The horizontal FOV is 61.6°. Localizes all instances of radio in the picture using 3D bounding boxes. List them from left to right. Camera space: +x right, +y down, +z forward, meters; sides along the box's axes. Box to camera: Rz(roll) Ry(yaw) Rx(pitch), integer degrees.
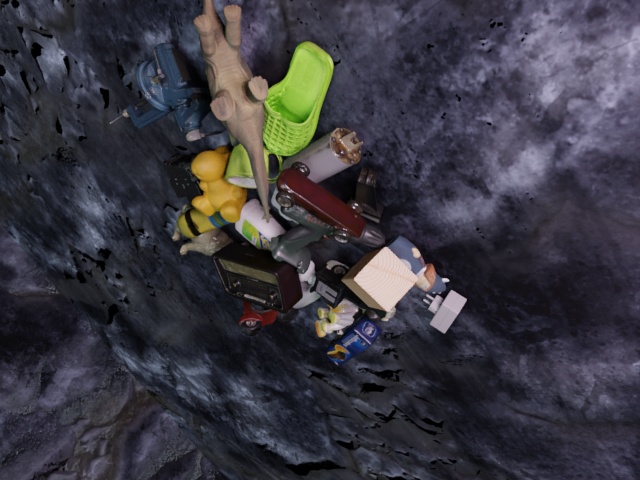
[{"bbox_3d":[-0.153,0.092,1.321,0.230,0.073,0.130,13,128,38],"label":"radio"}]

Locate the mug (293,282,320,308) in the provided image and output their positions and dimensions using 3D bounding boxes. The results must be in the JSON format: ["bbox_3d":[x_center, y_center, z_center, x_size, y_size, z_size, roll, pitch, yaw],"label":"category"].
[{"bbox_3d":[-0.034,0.112,1.367,0.107,0.081,0.109,-20,93,39],"label":"mug"}]

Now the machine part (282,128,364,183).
[{"bbox_3d":[0.000,-0.157,1.071,0.243,0.079,0.079,-22,109,50],"label":"machine part"}]

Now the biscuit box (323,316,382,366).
[{"bbox_3d":[0.083,0.267,1.410,0.063,0.059,0.202,43,143,2],"label":"biscuit box"}]

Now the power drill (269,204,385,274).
[{"bbox_3d":[-0.002,-0.004,1.169,0.232,0.086,0.207,29,144,-18],"label":"power drill"}]

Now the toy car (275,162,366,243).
[{"bbox_3d":[0.001,-0.069,1.048,0.202,0.089,0.053,32,149,-20],"label":"toy car"}]

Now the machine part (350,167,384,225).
[{"bbox_3d":[0.093,-0.088,1.077,0.084,0.039,0.138,34,153,21],"label":"machine part"}]

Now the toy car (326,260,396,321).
[{"bbox_3d":[0.090,0.121,1.270,0.202,0.056,0.073,30,134,17],"label":"toy car"}]

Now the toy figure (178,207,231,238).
[{"bbox_3d":[-0.279,-0.063,1.367,0.180,0.089,0.082,-17,94,19],"label":"toy figure"}]

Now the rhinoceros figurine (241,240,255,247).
[{"bbox_3d":[-0.147,0.082,1.427,0.112,0.073,0.190,-34,87,46],"label":"rhinoceros figurine"}]

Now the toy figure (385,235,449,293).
[{"bbox_3d":[0.199,0.059,1.111,0.154,0.058,0.064,46,171,-5],"label":"toy figure"}]

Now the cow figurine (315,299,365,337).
[{"bbox_3d":[0.047,0.196,1.363,0.167,0.098,0.068,124,137,-57],"label":"cow figurine"}]

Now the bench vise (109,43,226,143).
[{"bbox_3d":[-0.350,-0.305,1.204,0.241,0.129,0.223,-17,105,31],"label":"bench vise"}]

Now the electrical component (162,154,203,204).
[{"bbox_3d":[-0.337,-0.155,1.402,0.115,0.058,0.134,6,128,42],"label":"electrical component"}]

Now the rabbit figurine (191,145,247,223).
[{"bbox_3d":[-0.227,-0.143,1.230,0.122,0.162,0.173,22,159,29],"label":"rabbit figurine"}]

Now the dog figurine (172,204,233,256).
[{"bbox_3d":[-0.288,-0.009,1.470,0.191,0.121,0.172,16,148,18],"label":"dog figurine"}]

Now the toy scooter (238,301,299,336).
[{"bbox_3d":[-0.157,0.181,1.478,0.135,0.184,0.075,48,141,31],"label":"toy scooter"}]

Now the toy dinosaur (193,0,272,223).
[{"bbox_3d":[-0.154,-0.261,1.020,0.198,0.105,0.471,-175,73,-82],"label":"toy dinosaur"}]

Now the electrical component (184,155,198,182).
[{"bbox_3d":[-0.283,-0.181,1.318,0.094,0.021,0.063,-21,120,7],"label":"electrical component"}]

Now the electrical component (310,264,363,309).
[{"bbox_3d":[0.041,0.117,1.231,0.119,0.048,0.074,36,136,14],"label":"electrical component"}]
